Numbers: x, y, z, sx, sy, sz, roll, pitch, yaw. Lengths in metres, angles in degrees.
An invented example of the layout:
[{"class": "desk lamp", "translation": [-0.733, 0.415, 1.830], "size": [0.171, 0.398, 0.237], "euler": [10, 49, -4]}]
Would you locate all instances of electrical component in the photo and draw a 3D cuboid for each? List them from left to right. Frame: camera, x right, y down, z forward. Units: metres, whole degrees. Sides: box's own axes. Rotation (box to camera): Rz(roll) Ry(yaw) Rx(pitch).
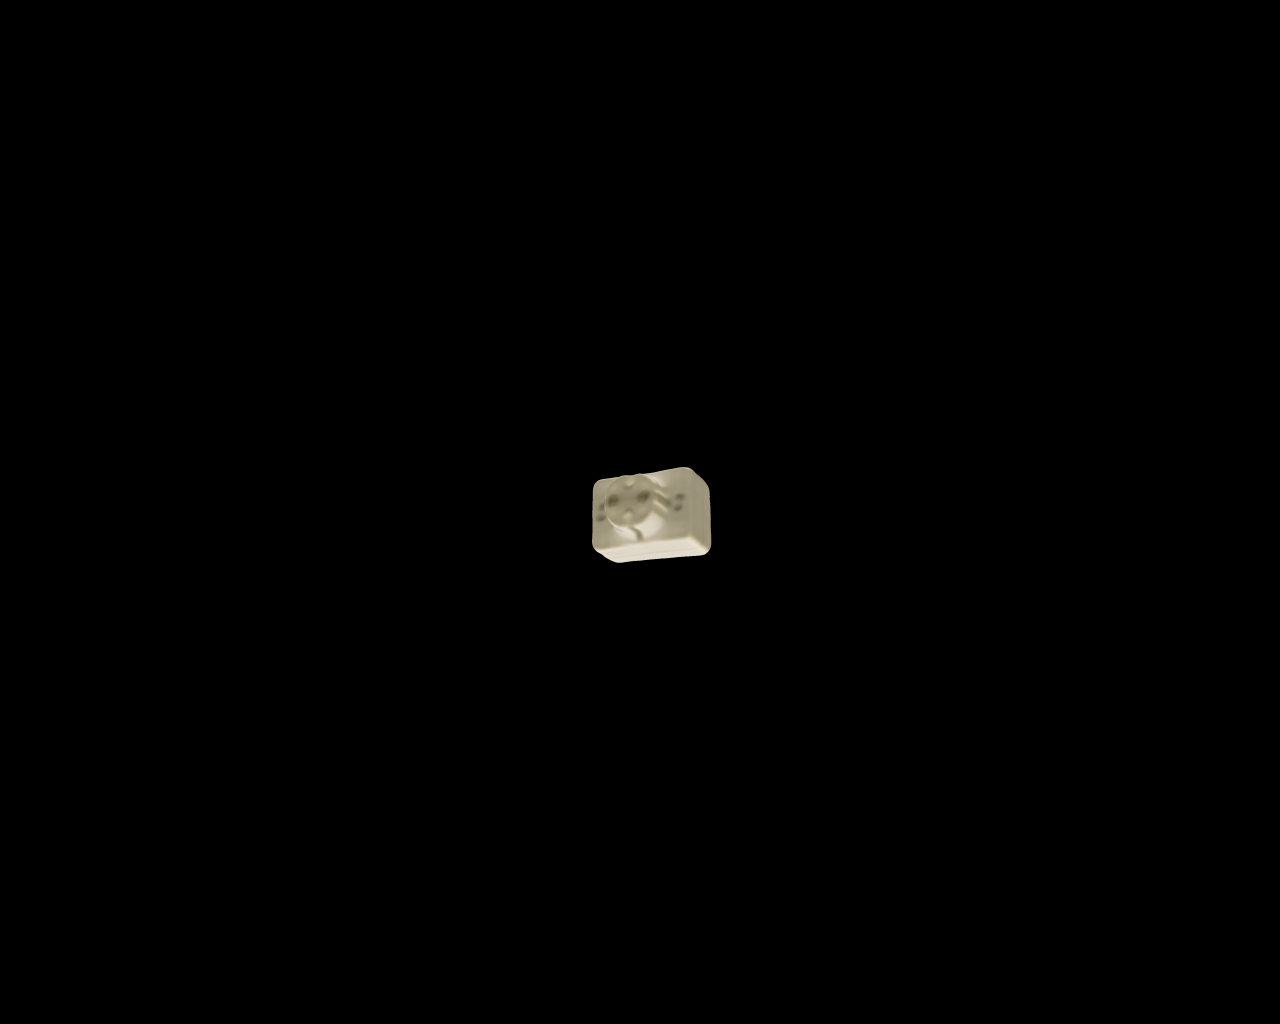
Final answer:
[{"class": "electrical component", "translation": [0.001, -0.003, 0.650], "size": [0.066, 0.047, 0.076], "euler": [-7, -19, 20]}]
